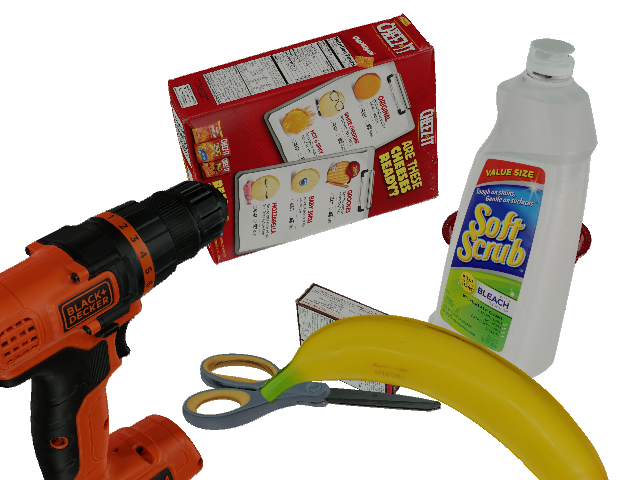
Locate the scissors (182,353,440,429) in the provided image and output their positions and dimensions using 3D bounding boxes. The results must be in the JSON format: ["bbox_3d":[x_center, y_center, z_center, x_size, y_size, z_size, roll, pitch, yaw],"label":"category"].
[{"bbox_3d":[-0.020,0.125,0.806,0.202,0.016,0.096,11,33,33],"label":"scissors"}]

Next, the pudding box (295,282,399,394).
[{"bbox_3d":[0.030,0.104,1.098,0.114,0.090,0.039,20,43,28],"label":"pudding box"}]

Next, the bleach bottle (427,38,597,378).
[{"bbox_3d":[0.140,-0.023,0.768,0.067,0.251,0.103,-21,38,-35],"label":"bleach bottle"}]

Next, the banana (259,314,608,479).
[{"bbox_3d":[0.070,0.084,0.570,0.198,0.070,0.037,19,10,12],"label":"banana"}]

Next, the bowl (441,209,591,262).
[{"bbox_3d":[0.214,0.014,1.178,0.162,0.055,0.162,-1,28,0],"label":"bowl"}]

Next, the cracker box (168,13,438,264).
[{"bbox_3d":[-0.011,-0.086,0.913,0.213,0.164,0.072,-18,45,-10],"label":"cracker box"}]

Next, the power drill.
[{"bbox_3d":[-0.119,0.072,0.625,0.057,0.188,0.184,23,41,39],"label":"power drill"}]
